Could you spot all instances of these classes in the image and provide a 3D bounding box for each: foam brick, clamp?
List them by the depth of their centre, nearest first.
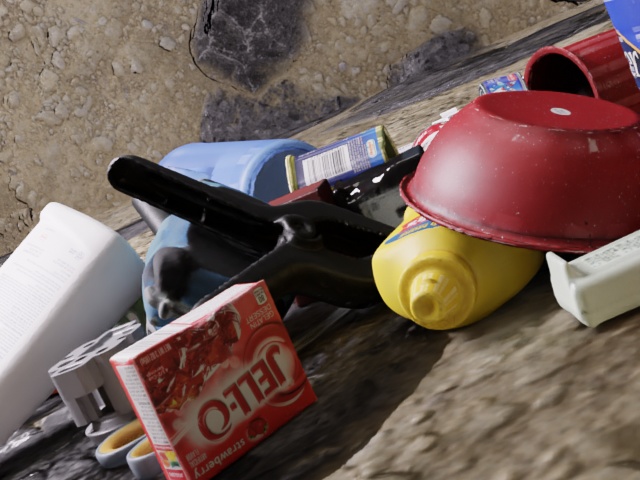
[{"bbox_3d":[-0.027,0.000,0.676,0.209,0.165,0.036,-1,-52,-38],"label":"clamp"},{"bbox_3d":[-0.005,0.001,0.806,0.053,0.078,0.051,-22,7,12],"label":"foam brick"},{"bbox_3d":[-0.117,0.020,0.996,0.039,0.120,0.172,-44,32,2],"label":"clamp"}]

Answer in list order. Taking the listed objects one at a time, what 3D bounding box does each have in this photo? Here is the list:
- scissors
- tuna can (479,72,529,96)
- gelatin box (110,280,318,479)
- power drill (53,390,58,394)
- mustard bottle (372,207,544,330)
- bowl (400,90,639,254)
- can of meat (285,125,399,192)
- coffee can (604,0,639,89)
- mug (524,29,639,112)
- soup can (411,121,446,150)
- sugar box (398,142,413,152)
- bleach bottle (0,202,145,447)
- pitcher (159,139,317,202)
[{"bbox_3d":[-0.058,0.088,0.646,0.096,0.016,0.201,-18,11,35],"label":"scissors"},{"bbox_3d":[0.155,-0.091,0.868,0.034,0.086,0.086,-14,10,5],"label":"tuna can"},{"bbox_3d":[-0.051,0.072,0.543,0.089,0.073,0.030,-30,12,-36],"label":"gelatin box"},{"bbox_3d":[-0.225,0.084,0.959,0.184,0.057,0.187,-22,10,13],"label":"power drill"},{"bbox_3d":[0.082,0.005,0.616,0.096,0.058,0.191,-10,14,21],"label":"mustard bottle"},{"bbox_3d":[0.126,-0.045,0.587,0.162,0.055,0.162,3,21,-1],"label":"bowl"},{"bbox_3d":[0.031,-0.039,0.876,0.084,0.102,0.057,-20,49,14],"label":"can of meat"},{"bbox_3d":[0.227,-0.103,0.595,0.103,0.140,0.103,-24,9,4],"label":"coffee can"},{"bbox_3d":[0.229,-0.121,0.900,0.081,0.093,0.117,-23,-28,-24],"label":"mug"},{"bbox_3d":[0.111,-0.060,0.881,0.068,0.068,0.102,-24,10,6],"label":"soup can"},{"bbox_3d":[0.072,-0.057,1.031,0.093,0.048,0.176,-22,6,13],"label":"sugar box"},{"bbox_3d":[-0.230,0.091,0.732,0.103,0.068,0.250,21,64,42],"label":"bleach bottle"},{"bbox_3d":[-0.089,-0.044,1.094,0.149,0.145,0.243,-33,15,-24],"label":"pitcher"}]
